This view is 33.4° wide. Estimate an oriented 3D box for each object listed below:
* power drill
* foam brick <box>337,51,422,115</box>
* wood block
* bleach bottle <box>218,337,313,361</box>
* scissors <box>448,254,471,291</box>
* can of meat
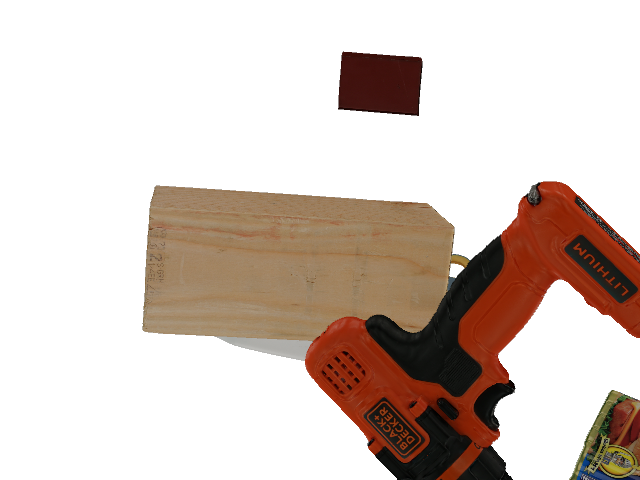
[{"bbox_3d":[0.110,0.074,0.598,0.188,0.184,0.057,-45,-2,16],"label":"power drill"},{"bbox_3d":[0.056,-0.148,1.008,0.078,0.051,0.053,5,14,3],"label":"foam brick"},{"bbox_3d":[-0.019,0.018,0.763,0.206,0.090,0.091,4,11,-7],"label":"wood block"},{"bbox_3d":[-0.036,0.069,0.975,0.251,0.068,0.102,5,28,7],"label":"bleach bottle"},{"bbox_3d":[0.121,0.057,1.164,0.201,0.016,0.096,-10,41,-31],"label":"scissors"},{"bbox_3d":[0.237,0.166,0.787,0.084,0.057,0.102,21,40,22],"label":"can of meat"}]
